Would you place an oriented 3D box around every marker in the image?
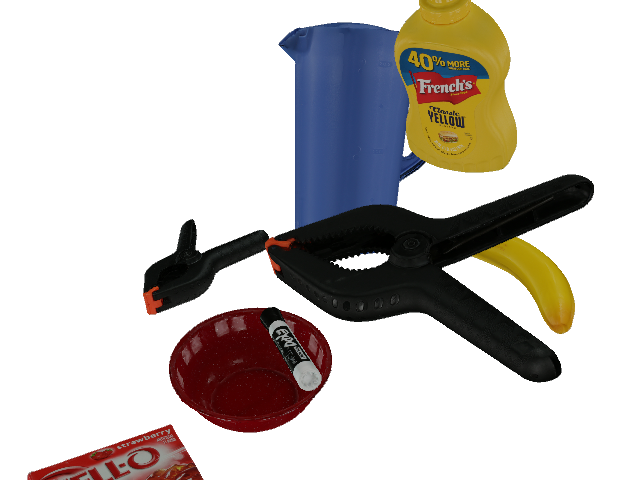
[{"bbox_3d":[-0.026,0.084,0.861,0.020,0.020,0.121,0,21,-19],"label":"marker"}]

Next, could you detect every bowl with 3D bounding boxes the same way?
[{"bbox_3d":[-0.067,0.139,1.065,0.162,0.055,0.162,-2,37,2],"label":"bowl"}]

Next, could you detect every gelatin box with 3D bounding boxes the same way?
[{"bbox_3d":[-0.112,0.145,0.596,0.089,0.030,0.073,-16,28,-20],"label":"gelatin box"}]

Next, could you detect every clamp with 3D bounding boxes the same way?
[{"bbox_3d":[-0.137,0.028,1.220,0.120,0.039,0.171,-2,33,25],"label":"clamp"},{"bbox_3d":[0.069,0.008,0.679,0.210,0.036,0.164,8,45,26],"label":"clamp"}]

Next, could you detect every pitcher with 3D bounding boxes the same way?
[{"bbox_3d":[0.042,-0.112,1.160,0.149,0.243,0.144,8,11,27],"label":"pitcher"}]

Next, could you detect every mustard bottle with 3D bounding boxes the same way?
[{"bbox_3d":[0.112,-0.143,0.897,0.096,0.058,0.191,15,-37,26],"label":"mustard bottle"}]

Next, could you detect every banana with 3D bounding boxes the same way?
[{"bbox_3d":[0.199,0.033,1.067,0.069,0.037,0.198,-34,37,-15],"label":"banana"}]
